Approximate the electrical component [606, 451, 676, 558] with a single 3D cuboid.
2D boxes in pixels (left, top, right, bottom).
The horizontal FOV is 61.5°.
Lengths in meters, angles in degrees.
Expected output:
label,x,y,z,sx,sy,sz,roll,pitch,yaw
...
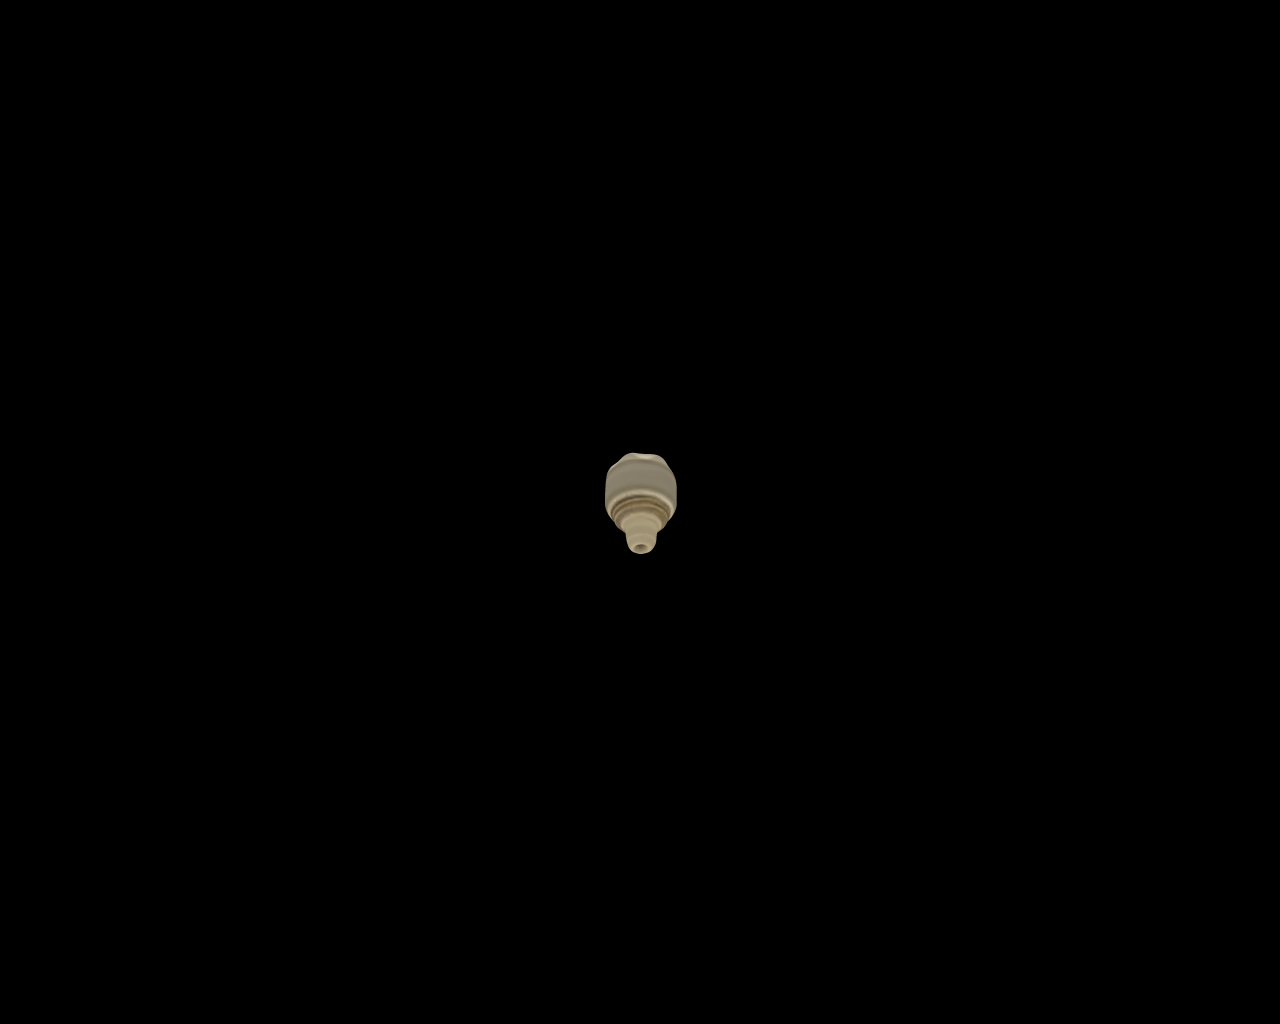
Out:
label,x,y,z,sx,sy,sz,roll,pitch,yaw
electrical component,0.001,-0.003,0.650,0.043,0.062,0.043,0,-36,0
